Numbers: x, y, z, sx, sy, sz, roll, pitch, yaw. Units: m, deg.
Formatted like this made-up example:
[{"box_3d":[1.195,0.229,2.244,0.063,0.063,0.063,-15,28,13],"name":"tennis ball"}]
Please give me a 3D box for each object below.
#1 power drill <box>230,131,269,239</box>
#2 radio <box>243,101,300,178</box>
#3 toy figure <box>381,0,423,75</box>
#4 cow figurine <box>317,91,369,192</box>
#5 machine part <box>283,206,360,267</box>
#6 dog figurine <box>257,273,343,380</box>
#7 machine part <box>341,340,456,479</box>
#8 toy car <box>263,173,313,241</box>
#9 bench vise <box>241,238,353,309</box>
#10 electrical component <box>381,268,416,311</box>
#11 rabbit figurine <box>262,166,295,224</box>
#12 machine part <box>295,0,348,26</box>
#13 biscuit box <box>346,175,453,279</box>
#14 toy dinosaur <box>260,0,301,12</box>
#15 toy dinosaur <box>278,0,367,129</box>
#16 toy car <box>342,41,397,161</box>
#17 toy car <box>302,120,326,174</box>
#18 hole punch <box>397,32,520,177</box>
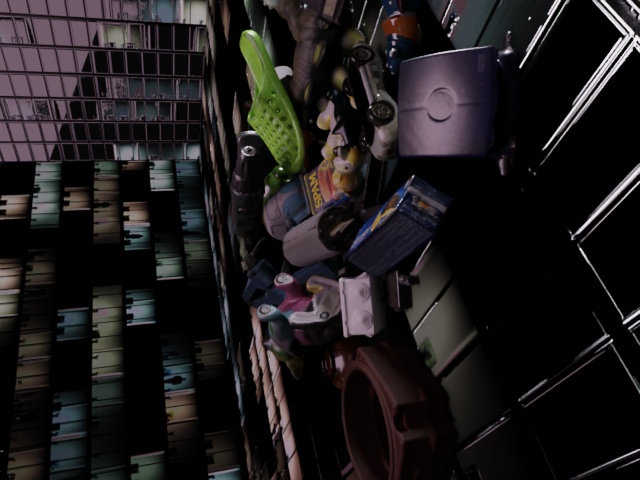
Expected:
[{"box_3d":[-0.137,-0.134,1.075,0.207,0.086,0.231,-100,14,-47],"name":"power drill"},{"box_3d":[-0.113,-0.208,1.269,0.073,0.131,0.229,-124,34,-58],"name":"radio"},{"box_3d":[0.104,-0.294,0.691,0.058,0.064,0.154,0,100,35],"name":"toy figure"},{"box_3d":[0.049,-0.166,0.874,0.098,0.068,0.167,126,142,-53],"name":"cow figurine"},{"box_3d":[-0.002,-0.003,0.904,0.243,0.079,0.079,152,113,-65],"name":"machine part"},{"box_3d":[-0.021,0.164,0.952,0.219,0.192,0.108,79,-157,-46],"name":"dog figurine"},{"box_3d":[0.100,0.264,0.767,0.202,0.087,0.200,-125,35,-61],"name":"machine part"},{"box_3d":[-0.059,-0.050,1.044,0.161,0.103,0.109,97,165,-59],"name":"toy car"},{"box_3d":[-0.038,0.085,1.055,0.241,0.129,0.223,-31,99,43],"name":"bench vise"},{"box_3d":[0.115,0.073,0.787,0.094,0.021,0.063,173,93,-72],"name":"electrical component"},{"box_3d":[-0.051,-0.076,1.187,0.170,0.121,0.159,53,139,29],"name":"rabbit figurine"},{"box_3d":[0.001,-0.378,0.824,0.139,0.039,0.084,39,127,44],"name":"machine part"},{"box_3d":[0.099,-0.010,0.726,0.059,0.063,0.202,-61,4,-25],"name":"biscuit box"},{"box_3d":[-0.067,-0.517,0.945,0.192,0.131,0.405,58,-179,-18],"name":"toy dinosaur"},{"box_3d":[0.005,-0.353,0.937,0.199,0.105,0.470,-128,40,-49],"name":"toy dinosaur"},{"box_3d":[0.077,-0.209,0.800,0.073,0.056,0.202,104,157,-58],"name":"toy car"},{"box_3d":[-0.021,-0.185,1.113,0.089,0.053,0.202,-65,28,23],"name":"toy car"},{"box_3d":[0.142,-0.138,0.561,0.116,0.092,0.142,-164,75,-67],"name":"hole punch"}]
